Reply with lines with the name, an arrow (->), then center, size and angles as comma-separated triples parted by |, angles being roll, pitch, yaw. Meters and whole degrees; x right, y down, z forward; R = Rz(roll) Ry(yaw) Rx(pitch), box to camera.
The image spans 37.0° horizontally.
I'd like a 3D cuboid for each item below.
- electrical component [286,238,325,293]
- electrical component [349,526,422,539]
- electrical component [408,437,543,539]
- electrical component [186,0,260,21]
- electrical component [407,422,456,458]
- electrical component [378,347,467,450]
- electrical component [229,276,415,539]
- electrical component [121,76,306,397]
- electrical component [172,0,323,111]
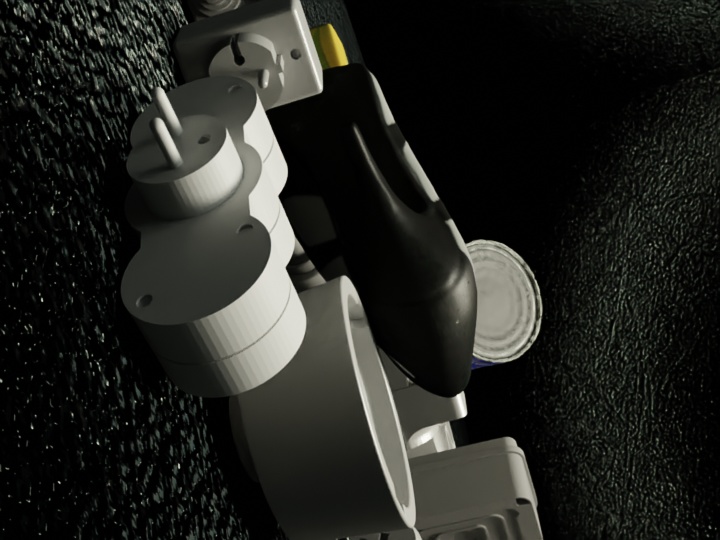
electrical component -> -0.034, -0.013, 0.635 | 0.062, 0.048, 0.048 | 47, 27, -63
electrical component -> 0.020, 0.174, 0.617 | 0.045, 0.045, 0.055 | -99, 171, -51
electrical component -> 0.073, 0.176, 0.792 | 0.057, 0.113, 0.078 | -95, 168, -49
electrical component -> -0.073, -0.163, 0.644 | 0.099, 0.048, 0.099 | -68, 141, -81
electrical component -> 0.059, 0.186, 0.900 | 0.105, 0.060, 0.186 | -96, 168, -63
electrical component -> 0.009, 0.067, 0.582 | 0.050, 0.089, 0.055 | -67, 140, -81
electrical component -> -0.020, 0.062, 0.452 | 0.108, 0.060, 0.108 | -16, 90, -84
electrical component -> -0.058, -0.029, 0.379 | 0.138, 0.052, 0.073 | -101, 172, -48
electrical component -> -0.056, -0.101, 0.541 | 0.076, 0.066, 0.047 | -95, 168, -64
